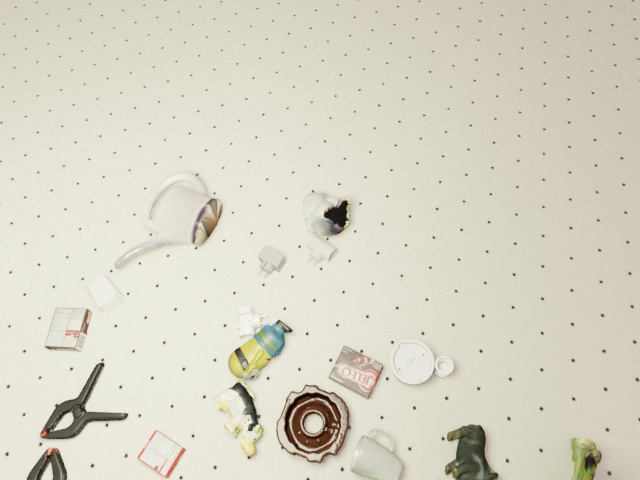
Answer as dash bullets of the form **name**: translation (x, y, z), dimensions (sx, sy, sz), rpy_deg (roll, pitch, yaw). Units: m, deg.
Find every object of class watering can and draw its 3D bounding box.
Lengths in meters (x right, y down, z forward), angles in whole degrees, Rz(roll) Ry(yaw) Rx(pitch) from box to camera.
- **watering can**: translation (-0.420, -0.041, 1.480), dimensions (0.225, 0.354, 0.102), rpy_deg (18, -24, 12)

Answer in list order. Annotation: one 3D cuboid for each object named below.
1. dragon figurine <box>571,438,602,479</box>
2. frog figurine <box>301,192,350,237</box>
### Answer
- **dragon figurine**: translation (0.498, 0.526, 1.026), dimensions (0.123, 0.240, 0.413), rpy_deg (15, 15, 27)
- **frog figurine**: translation (0.005, -0.075, 1.482), dimensions (0.159, 0.140, 0.120), rpy_deg (6, -40, 47)
